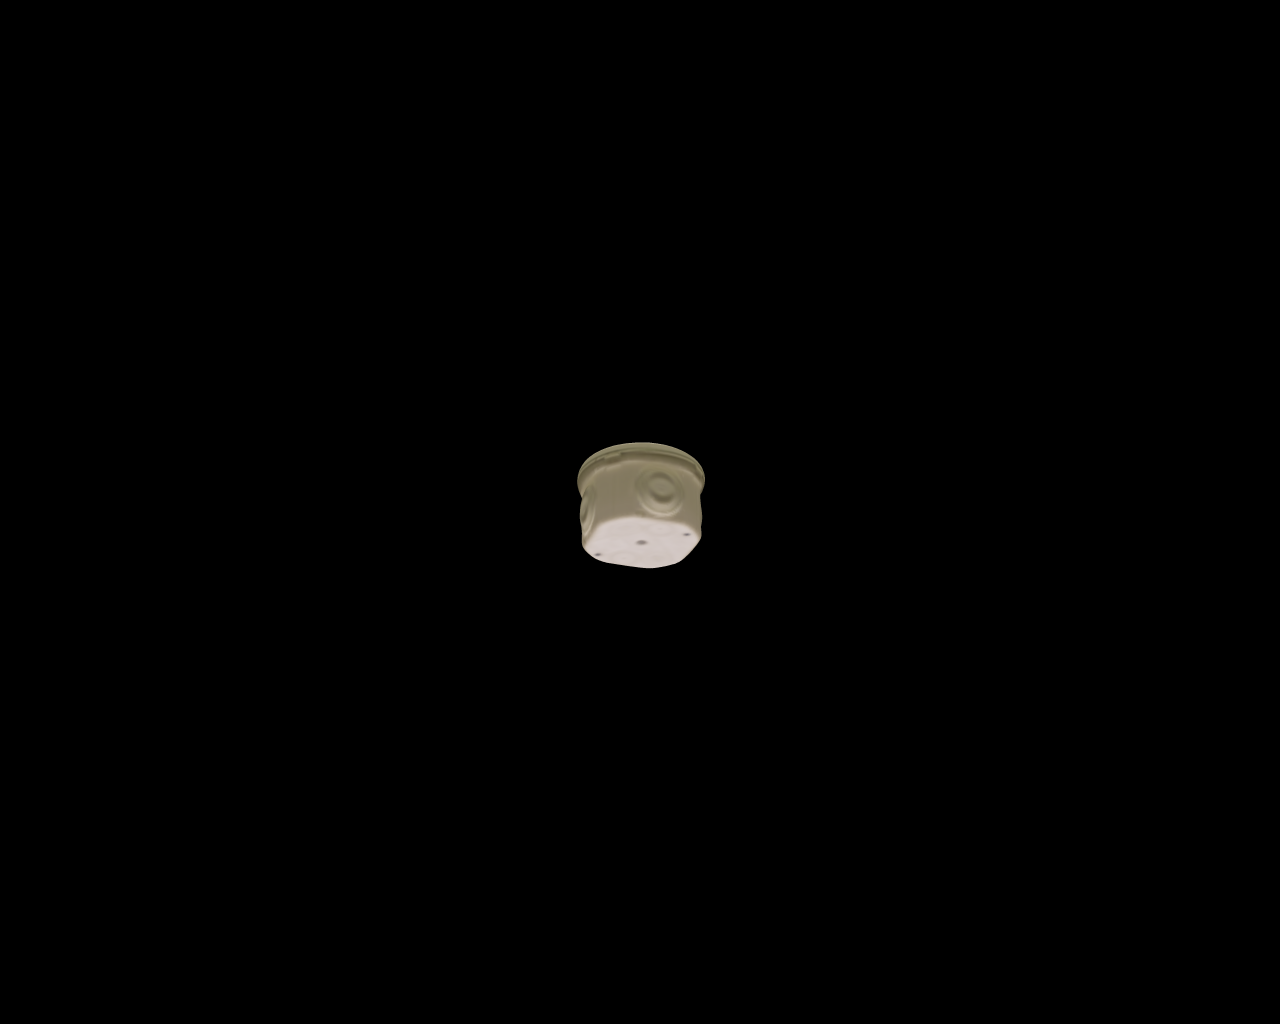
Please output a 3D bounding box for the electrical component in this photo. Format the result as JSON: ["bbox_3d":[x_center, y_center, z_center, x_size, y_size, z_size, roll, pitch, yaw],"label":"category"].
[{"bbox_3d":[0.001,-0.003,0.650,0.080,0.051,0.080,0,-29,0],"label":"electrical component"}]
